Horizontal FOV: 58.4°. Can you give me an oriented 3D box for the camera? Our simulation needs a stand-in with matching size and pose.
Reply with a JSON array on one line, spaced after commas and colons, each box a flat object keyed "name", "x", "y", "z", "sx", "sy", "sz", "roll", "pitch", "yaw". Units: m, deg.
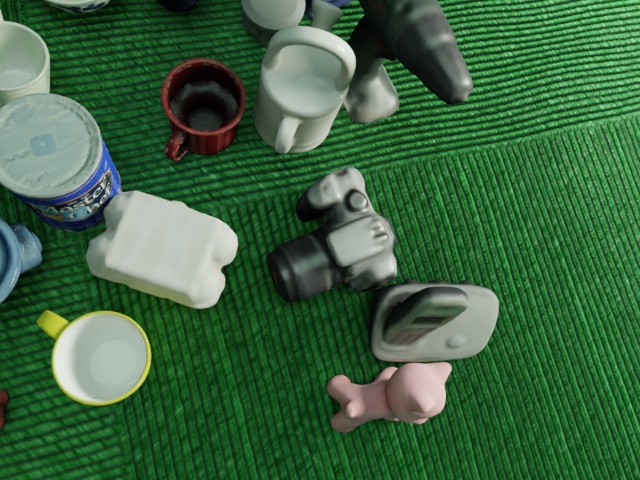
[{"name": "camera", "x": 0.006, "y": 0.002, "z": 0.653, "sx": 0.137, "sy": 0.100, "sz": 0.143, "roll": -22, "pitch": 83, "yaw": -15}]

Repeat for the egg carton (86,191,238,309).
[{"name": "egg carton", "x": -0.171, "y": 0.009, "z": 0.632, "sx": 0.150, "sy": 0.069, "sz": 0.107, "roll": 18, "pitch": 75, "yaw": -7}]

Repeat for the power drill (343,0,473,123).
[{"name": "power drill", "x": 0.079, "y": -0.221, "z": 0.662, "sx": 0.076, "sy": 0.208, "sz": 0.229, "roll": -24, "pitch": 83, "yaw": -15}]

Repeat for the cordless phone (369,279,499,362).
[{"name": "cordless phone", "x": 0.138, "y": 0.083, "z": 0.618, "sx": 0.148, "sy": 0.185, "sz": 0.094, "roll": -2, "pitch": 78, "yaw": -12}]

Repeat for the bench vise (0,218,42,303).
[{"name": "bench vise", "x": -0.365, "y": 0.043, "z": 0.506, "sx": 0.121, "sy": 0.219, "sz": 0.208, "roll": 39, "pitch": 73, "yaw": -1}]

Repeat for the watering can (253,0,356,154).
[{"name": "watering can", "x": -0.018, "y": -0.185, "z": 0.641, "sx": 0.101, "sy": 0.194, "sz": 0.173, "roll": -3, "pitch": 78, "yaw": -12}]

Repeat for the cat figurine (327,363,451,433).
[{"name": "cat figurine", "x": 0.079, "y": 0.172, "z": 0.622, "sx": 0.128, "sy": 0.117, "sz": 0.067, "roll": -10, "pitch": 80, "yaw": -13}]

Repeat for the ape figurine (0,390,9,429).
[{"name": "ape figurine", "x": -0.353, "y": 0.169, "z": 0.547, "sx": 0.078, "sy": 0.092, "sz": 0.076, "roll": 40, "pitch": 73, "yaw": 0}]

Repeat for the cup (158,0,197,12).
[{"name": "cup", "x": -0.178, "y": -0.335, "z": 0.694, "sx": 0.092, "sy": 0.095, "sz": 0.118, "roll": -9, "pitch": 80, "yaw": -13}]

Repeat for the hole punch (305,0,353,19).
[{"name": "hole punch", "x": 0.008, "y": -0.360, "z": 0.739, "sx": 0.101, "sy": 0.091, "sz": 0.108, "roll": -31, "pitch": 85, "yaw": -16}]
